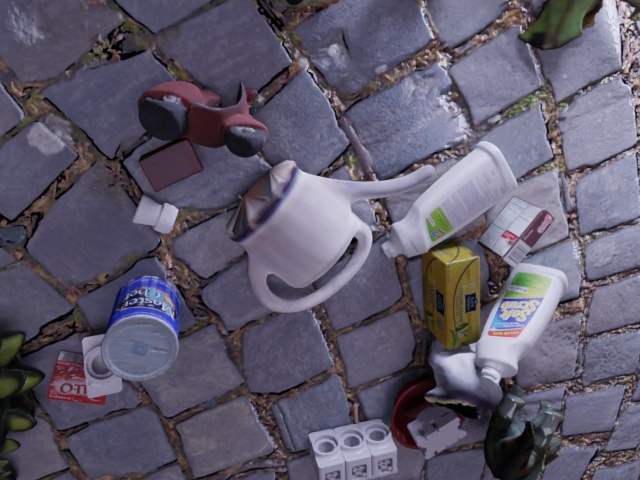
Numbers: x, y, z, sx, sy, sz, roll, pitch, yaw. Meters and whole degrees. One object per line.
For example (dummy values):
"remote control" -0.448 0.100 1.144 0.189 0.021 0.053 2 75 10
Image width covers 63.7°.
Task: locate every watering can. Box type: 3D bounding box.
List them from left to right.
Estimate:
"watering can" 0.002 -0.041 0.812 0.222 0.105 0.347 40 95 -21

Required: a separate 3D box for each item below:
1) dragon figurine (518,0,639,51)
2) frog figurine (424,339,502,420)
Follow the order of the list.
"dragon figurine" 0.382 -0.419 0.802 0.410 0.124 0.238 1 116 -5
"frog figurine" 0.263 0.226 0.933 0.137 0.120 0.163 15 62 1
